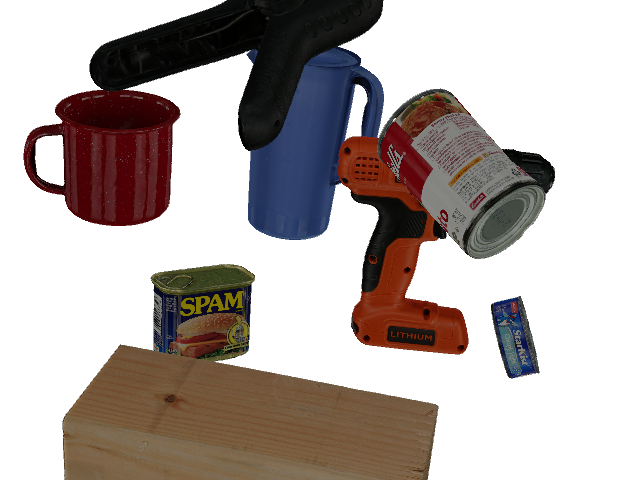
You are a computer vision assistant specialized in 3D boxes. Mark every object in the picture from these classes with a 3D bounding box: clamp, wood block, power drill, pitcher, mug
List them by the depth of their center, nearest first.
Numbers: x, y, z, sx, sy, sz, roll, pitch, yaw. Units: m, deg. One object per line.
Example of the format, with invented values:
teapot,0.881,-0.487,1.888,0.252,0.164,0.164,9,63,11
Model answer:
clamp,-0.018,-0.105,0.538,0.171,0.039,0.120,-36,53,-22
wood block,-0.040,0.138,0.645,0.206,0.090,0.090,10,27,10
mug,-0.167,-0.062,0.818,0.117,0.081,0.093,-4,28,-19
power drill,0.102,0.003,0.932,0.184,0.188,0.057,6,17,4
pitcher,-0.019,-0.126,1.361,0.144,0.243,0.149,-2,25,-22

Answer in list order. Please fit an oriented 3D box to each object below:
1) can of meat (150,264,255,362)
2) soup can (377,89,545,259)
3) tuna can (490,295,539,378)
can of meat,-0.119,0.076,1.077,0.101,0.084,0.058,-7,20,-29
soup can,0.095,-0.045,0.722,0.068,0.069,0.102,0,42,-46
tuna can,0.211,0.105,1.157,0.034,0.086,0.086,-14,-3,12
